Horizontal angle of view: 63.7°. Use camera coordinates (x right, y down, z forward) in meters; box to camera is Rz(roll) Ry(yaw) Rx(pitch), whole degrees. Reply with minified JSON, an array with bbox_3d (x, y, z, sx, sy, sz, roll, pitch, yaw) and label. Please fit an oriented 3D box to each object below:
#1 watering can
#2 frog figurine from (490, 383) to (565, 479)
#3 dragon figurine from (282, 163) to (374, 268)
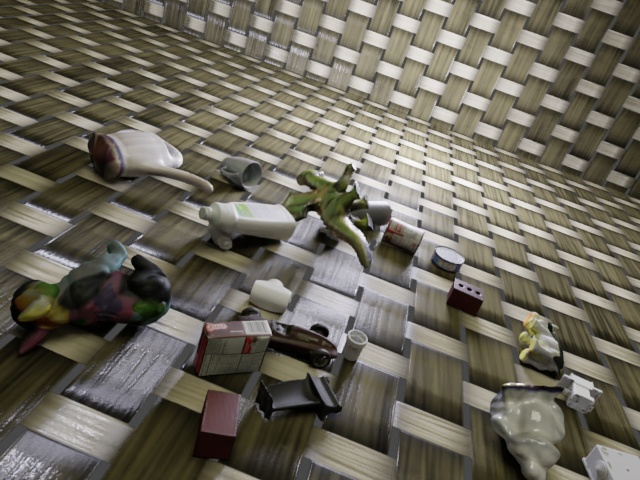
[{"bbox_3d":[-0.445,-0.203,1.318,0.352,0.102,0.226,37,34,31],"label":"watering can"},{"bbox_3d":[0.368,0.340,0.905,0.137,0.121,0.162,16,63,-23],"label":"frog figurine"},{"bbox_3d":[0.004,-0.067,1.330,0.242,0.119,0.421,-13,41,12],"label":"dragon figurine"}]
